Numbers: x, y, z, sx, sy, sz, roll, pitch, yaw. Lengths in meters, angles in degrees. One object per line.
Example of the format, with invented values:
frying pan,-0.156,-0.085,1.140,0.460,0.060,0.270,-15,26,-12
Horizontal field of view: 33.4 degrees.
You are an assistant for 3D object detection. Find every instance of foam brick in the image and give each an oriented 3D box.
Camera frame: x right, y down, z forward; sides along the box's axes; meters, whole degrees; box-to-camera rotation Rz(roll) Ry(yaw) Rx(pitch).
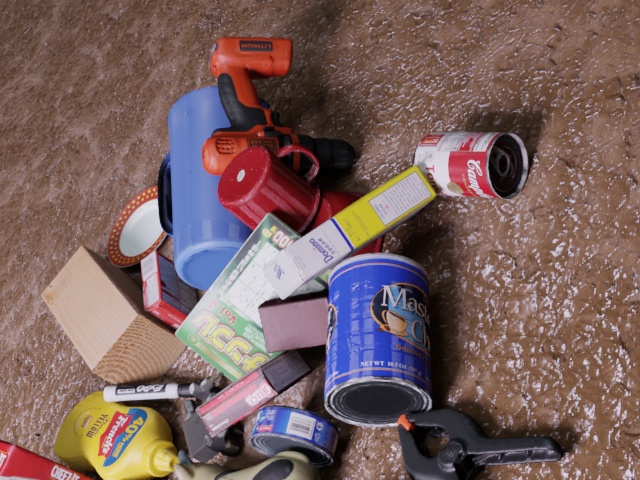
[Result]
foam brick,-0.020,0.086,1.130,0.078,0.053,0.051,-10,93,8

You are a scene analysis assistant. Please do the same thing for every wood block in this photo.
wood block,-0.265,0.102,1.357,0.091,0.090,0.206,-52,39,0

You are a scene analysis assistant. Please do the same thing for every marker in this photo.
marker,-0.196,0.179,1.255,0.121,0.020,0.020,-4,55,14

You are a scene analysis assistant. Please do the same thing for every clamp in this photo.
clamp,0.122,0.207,0.946,0.120,0.039,0.172,-51,32,-19

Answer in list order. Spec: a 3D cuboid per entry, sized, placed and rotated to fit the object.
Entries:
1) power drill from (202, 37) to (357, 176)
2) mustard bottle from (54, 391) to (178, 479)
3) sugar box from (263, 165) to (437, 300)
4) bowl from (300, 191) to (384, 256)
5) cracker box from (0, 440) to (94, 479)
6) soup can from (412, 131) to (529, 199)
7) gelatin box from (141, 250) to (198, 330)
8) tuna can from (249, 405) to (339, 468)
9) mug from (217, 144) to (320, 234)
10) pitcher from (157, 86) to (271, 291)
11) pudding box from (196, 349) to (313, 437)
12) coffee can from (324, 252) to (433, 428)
power drill,-0.057,-0.157,1.285,0.057,0.184,0.187,114,151,-55
mustard bottle,-0.226,0.238,1.242,0.192,0.058,0.096,8,52,45
sugar box,0.029,-0.008,1.109,0.176,0.048,0.093,-30,-5,-21
bowl,-0.008,0.001,1.215,0.162,0.055,0.162,-25,46,29
cracker box,-0.343,0.349,1.188,0.072,0.164,0.213,4,65,43
soup can,0.155,-0.078,1.108,0.102,0.068,0.068,6,66,46
gelatin box,-0.185,0.067,1.320,0.030,0.073,0.089,-34,43,20
tuna can,-0.025,0.196,1.060,0.086,0.086,0.033,-9,54,39
mug,-0.052,-0.060,1.192,0.117,0.081,0.093,-42,38,12
pitcher,-0.132,-0.056,1.326,0.145,0.149,0.243,1,54,-7
pudding box,-0.067,0.157,1.116,0.090,0.113,0.039,-34,87,19
coffee can,0.057,0.098,1.042,0.103,0.102,0.140,-22,48,31
